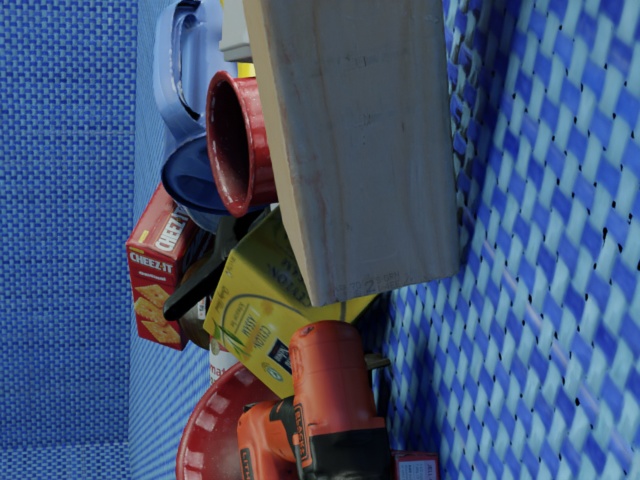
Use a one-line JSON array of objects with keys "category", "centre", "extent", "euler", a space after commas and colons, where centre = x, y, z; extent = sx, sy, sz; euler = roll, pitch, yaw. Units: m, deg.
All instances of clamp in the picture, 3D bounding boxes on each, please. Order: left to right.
[{"category": "clamp", "centre": [-0.084, 0.019, 1.034], "extent": [0.039, 0.120, 0.171], "euler": [52, -130, -59]}]

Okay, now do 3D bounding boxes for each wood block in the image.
[{"category": "wood block", "centre": [0.016, -0.078, 0.569], "extent": [0.091, 0.090, 0.206], "euler": [-110, 9, -54]}]

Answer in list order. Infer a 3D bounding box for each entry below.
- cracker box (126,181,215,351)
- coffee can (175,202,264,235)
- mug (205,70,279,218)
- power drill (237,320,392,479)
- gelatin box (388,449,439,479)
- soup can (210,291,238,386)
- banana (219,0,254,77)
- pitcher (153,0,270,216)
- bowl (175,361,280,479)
[{"category": "cracker box", "centre": [-0.167, 0.012, 1.303], "extent": [0.214, 0.072, 0.164], "euler": [99, -169, -56]}, {"category": "coffee can", "centre": [-0.104, -0.063, 1.130], "extent": [0.140, 0.102, 0.103], "euler": [-151, 61, -75]}, {"category": "mug", "centre": [-0.024, -0.060, 0.695], "extent": [0.117, 0.081, 0.093], "euler": [118, 138, -58]}, {"category": "power drill", "centre": [-0.002, 0.160, 0.697], "extent": [0.188, 0.057, 0.184], "euler": [133, 133, -65]}, {"category": "gelatin box", "centre": [0.051, 0.177, 0.667], "extent": [0.073, 0.030, 0.089], "euler": [143, 125, -73]}, {"category": "soup can", "centre": [-0.083, 0.107, 1.130], "extent": [0.068, 0.068, 0.102], "euler": [-130, 41, -69]}, {"category": "banana", "centre": [-0.063, -0.148, 0.896], "extent": [0.037, 0.069, 0.198], "euler": [-43, 52, 50]}, {"category": "pitcher", "centre": [-0.089, -0.159, 0.995], "extent": [0.149, 0.145, 0.243], "euler": [113, 155, -56]}, {"category": "bowl", "centre": [-0.047, 0.176, 0.915], "extent": [0.162, 0.055, 0.162], "euler": [-27, 40, 26]}]
